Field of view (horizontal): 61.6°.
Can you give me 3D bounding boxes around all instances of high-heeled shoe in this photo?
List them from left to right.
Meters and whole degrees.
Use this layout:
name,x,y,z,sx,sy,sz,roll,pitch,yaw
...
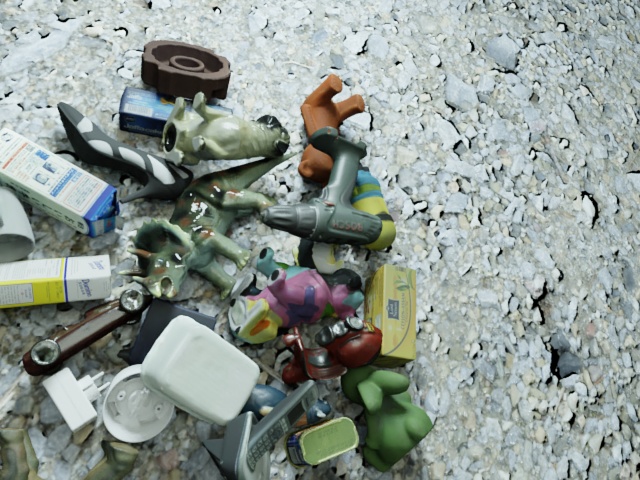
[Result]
name,x,y,z,sx,sy,sz,roll,pitch,yaw
high-heeled shoe,-0.342,-0.166,0.953,0.145,0.086,0.248,-33,-94,-33

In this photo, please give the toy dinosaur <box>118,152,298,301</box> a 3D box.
name,x,y,z,sx,sy,sz,roll,pitch,yaw
toy dinosaur,-0.191,-0.042,0.938,0.192,0.131,0.405,28,-126,-9

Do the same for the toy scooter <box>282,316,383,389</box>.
name,x,y,z,sx,sy,sz,roll,pitch,yaw
toy scooter,0.009,0.173,0.873,0.184,0.135,0.075,-27,-137,3

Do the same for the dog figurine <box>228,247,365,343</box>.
name,x,y,z,sx,sy,sz,roll,pitch,yaw
dog figurine,-0.026,0.117,0.931,0.219,0.109,0.191,28,-80,-30

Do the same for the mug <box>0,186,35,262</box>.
name,x,y,z,sx,sy,sz,roll,pitch,yaw
mug,-0.495,-0.035,0.825,0.081,0.109,0.107,-17,-118,-20

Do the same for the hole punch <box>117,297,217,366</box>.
name,x,y,z,sx,sy,sz,roll,pitch,yaw
hole punch,-0.232,0.157,0.848,0.142,0.092,0.116,22,-114,-15

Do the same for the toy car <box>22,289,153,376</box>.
name,x,y,z,sx,sy,sz,roll,pitch,yaw
toy car,-0.347,0.133,0.811,0.202,0.089,0.053,-35,-99,-29

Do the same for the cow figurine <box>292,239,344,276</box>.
name,x,y,z,sx,sy,sz,roll,pitch,yaw
cow figurine,-0.002,-0.003,1.017,0.098,0.068,0.167,9,-116,-11

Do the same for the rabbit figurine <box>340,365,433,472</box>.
name,x,y,z,sx,sy,sz,roll,pitch,yaw
rabbit figurine,0.094,0.278,0.896,0.121,0.159,0.170,-36,-112,-20

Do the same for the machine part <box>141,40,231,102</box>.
name,x,y,z,sx,sy,sz,roll,pitch,yaw
machine part,-0.256,-0.323,1.028,0.179,0.056,0.179,13,-144,-10

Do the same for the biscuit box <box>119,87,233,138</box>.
name,x,y,z,sx,sy,sz,roll,pitch,yaw
biscuit box,-0.271,-0.227,1.013,0.203,0.063,0.059,8,-114,-17

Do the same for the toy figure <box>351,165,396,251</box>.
name,x,y,z,sx,sy,sz,roll,pitch,yaw
toy figure,0.094,-0.064,1.064,0.082,0.089,0.180,-6,-107,-17

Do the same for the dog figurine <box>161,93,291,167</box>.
name,x,y,z,sx,sy,sz,roll,pitch,yaw
dog figurine,-0.169,-0.177,0.972,0.190,0.173,0.121,7,-90,-44

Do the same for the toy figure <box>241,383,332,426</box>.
name,x,y,z,sx,sy,sz,roll,pitch,yaw
toy figure,-0.059,0.270,0.878,0.154,0.057,0.064,16,-138,-10

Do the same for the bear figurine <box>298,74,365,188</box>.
name,x,y,z,sx,sy,sz,roll,pitch,yaw
bear figurine,0.017,-0.209,1.078,0.120,0.132,0.196,28,-132,-42

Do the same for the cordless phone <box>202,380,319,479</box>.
name,x,y,z,sx,sy,sz,roll,pitch,yaw
cordless phone,-0.070,0.298,0.811,0.184,0.146,0.089,-36,-134,-25

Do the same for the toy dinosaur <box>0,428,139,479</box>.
name,x,y,z,sx,sy,sz,roll,pitch,yaw
toy dinosaur,-0.311,0.370,0.720,0.472,0.105,0.198,12,-109,-6

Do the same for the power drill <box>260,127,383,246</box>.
name,x,y,z,sx,sy,sz,roll,pitch,yaw
power drill,0.012,-0.093,0.955,0.232,0.086,0.207,17,-118,-26

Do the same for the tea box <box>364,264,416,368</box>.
name,x,y,z,sx,sy,sz,roll,pitch,yaw
tea box,0.127,0.140,0.983,0.068,0.098,0.169,13,-114,-15
